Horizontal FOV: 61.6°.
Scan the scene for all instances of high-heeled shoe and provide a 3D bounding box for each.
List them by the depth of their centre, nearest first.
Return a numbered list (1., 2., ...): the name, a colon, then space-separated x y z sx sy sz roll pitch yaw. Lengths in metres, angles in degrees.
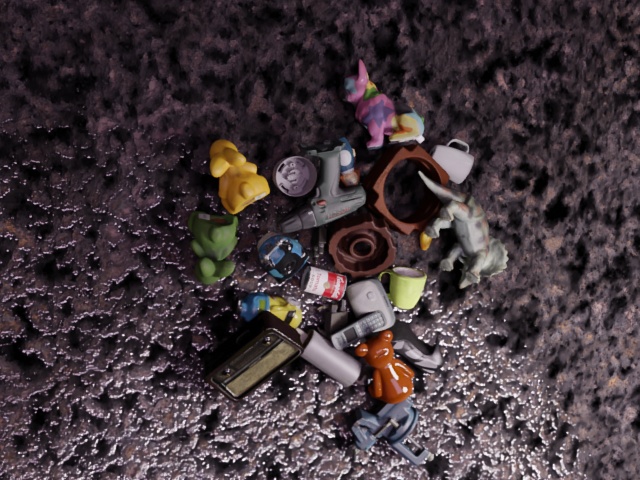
1. high-heeled shoe: 0.222 0.301 1.477 0.249 0.086 0.145 9 127 3

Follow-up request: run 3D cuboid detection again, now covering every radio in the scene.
1. radio: -0.167 0.284 1.316 0.229 0.073 0.131 -39 123 8

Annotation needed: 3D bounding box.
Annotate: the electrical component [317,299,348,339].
1. electrical component: 0.032 0.208 1.418 0.078 0.045 0.102 -9 102 -42

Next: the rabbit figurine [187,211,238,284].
1. rabbit figurine: -0.251 0.034 1.285 0.121 0.159 0.170 3 111 -24

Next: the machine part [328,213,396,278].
1. machine part: 0.106 0.014 1.372 0.179 0.056 0.179 0 123 -1

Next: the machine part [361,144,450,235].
1. machine part: 0.222 -0.130 1.394 0.201 0.087 0.201 38 85 -21

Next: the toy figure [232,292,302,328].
1. toy figure: -0.133 0.179 1.353 0.180 0.082 0.089 7 114 -22

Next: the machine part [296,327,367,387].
1. machine part: 0.023 0.309 1.407 0.243 0.079 0.079 38 86 -16

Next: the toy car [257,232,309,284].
1. toy car: -0.106 0.032 1.327 0.109 0.161 0.103 -47 61 2

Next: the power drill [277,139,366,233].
1. power drill: -0.003 -0.131 1.293 0.232 0.086 0.207 -14 111 -15

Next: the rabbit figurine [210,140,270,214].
1. rabbit figurine: -0.212 -0.162 1.273 0.122 0.162 0.173 -28 84 3

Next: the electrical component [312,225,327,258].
1. electrical component: -0.003 -0.004 1.373 0.021 0.063 0.094 6 75 -18

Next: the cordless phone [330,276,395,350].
1. cordless phone: 0.091 0.189 1.394 0.184 0.089 0.146 -28 102 -17

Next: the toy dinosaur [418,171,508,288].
1. toy dinosaur: 0.376 -0.034 1.389 0.192 0.131 0.404 -40 119 -37

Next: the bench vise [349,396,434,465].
1. bench vise: 0.201 0.533 1.455 0.240 0.129 0.223 43 83 -7

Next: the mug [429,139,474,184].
1. mug: 0.347 -0.219 1.431 0.107 0.081 0.109 22 88 -8

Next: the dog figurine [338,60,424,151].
1. dog figurine: 0.149 -0.343 1.345 0.192 0.108 0.219 -13 95 13

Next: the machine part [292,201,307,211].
1. machine part: -0.003 -0.088 1.378 0.139 0.039 0.084 -21 106 -13

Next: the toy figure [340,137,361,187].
1. toy figure: 0.066 -0.184 1.376 0.064 0.058 0.154 -14 104 26

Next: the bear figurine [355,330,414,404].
1. bear figurine: 0.160 0.326 1.402 0.120 0.132 0.195 -32 100 -11
